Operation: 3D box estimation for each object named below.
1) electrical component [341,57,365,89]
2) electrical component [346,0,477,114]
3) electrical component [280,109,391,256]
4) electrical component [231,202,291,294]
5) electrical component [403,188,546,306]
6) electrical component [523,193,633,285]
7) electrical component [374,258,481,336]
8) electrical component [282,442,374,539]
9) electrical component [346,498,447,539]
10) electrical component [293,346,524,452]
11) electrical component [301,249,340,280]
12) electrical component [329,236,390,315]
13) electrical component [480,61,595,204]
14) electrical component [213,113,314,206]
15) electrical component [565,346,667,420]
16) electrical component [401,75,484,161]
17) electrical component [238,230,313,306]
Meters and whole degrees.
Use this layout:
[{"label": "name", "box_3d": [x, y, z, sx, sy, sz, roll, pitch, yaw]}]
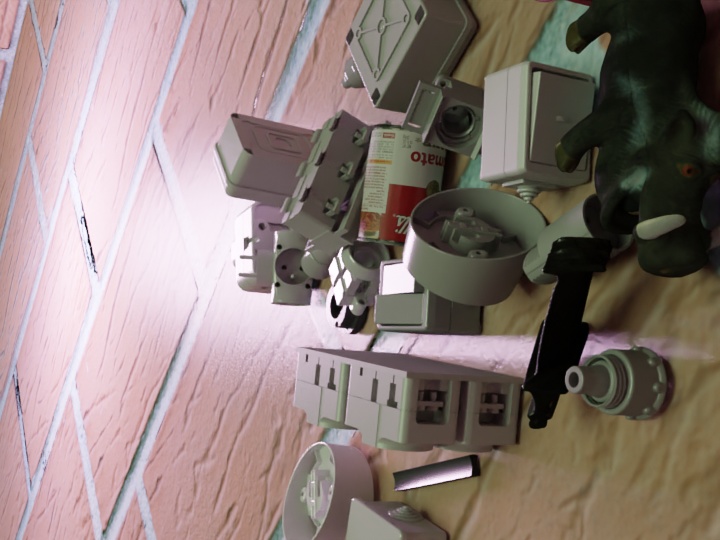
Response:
[{"label": "electrical component", "box_3d": [0.000, -0.196, 1.064, 0.061, 0.035, 0.035, -27, 61, 60]}, {"label": "electrical component", "box_3d": [0.043, -0.213, 0.965, 0.108, 0.056, 0.108, -59, 37, 38]}, {"label": "electrical component", "box_3d": [-0.022, -0.084, 1.006, 0.079, 0.063, 0.121, -26, 38, 57]}, {"label": "electrical component", "box_3d": [-0.108, -0.024, 1.208, 0.059, 0.054, 0.095, -28, 61, 57]}, {"label": "electrical component", "box_3d": [0.084, -0.020, 0.815, 0.099, 0.099, 0.064, -119, 37, -46]}, {"label": "electrical component", "box_3d": [0.147, -0.016, 0.749, 0.081, 0.043, 0.043, -41, 50, 52]}, {"label": "electrical component", "box_3d": [0.051, 0.022, 0.898, 0.096, 0.061, 0.061, -5, 80, 61]}, {"label": "electrical component", "box_3d": [-0.032, 0.211, 1.010, 0.099, 0.064, 0.099, -19, 68, 59]}, {"label": "electrical component", "box_3d": [0.027, 0.248, 0.911, 0.100, 0.048, 0.099, 17, 100, 61]}, {"label": "electrical component", "box_3d": [0.032, 0.104, 0.871, 0.186, 0.105, 0.060, 4, 88, 62]}, {"label": "electrical component", "box_3d": [-0.034, -0.020, 1.086, 0.065, 0.044, 0.044, 124, 141, -49]}, {"label": "electrical component", "box_3d": [0.000, 0.000, 1.014, 0.055, 0.048, 0.066, 118, 146, -48]}, {"label": "electrical component", "box_3d": [0.130, -0.096, 0.777, 0.061, 0.062, 0.096, -7, 79, 61]}, {"label": "electrical component", "box_3d": [-0.091, -0.112, 1.131, 0.057, 0.113, 0.078, -60, 37, 32]}, {"label": "electrical component", "box_3d": [0.161, 0.071, 0.687, 0.048, 0.062, 0.048, -19, 69, 59]}, {"label": "electrical component", "box_3d": [0.078, -0.126, 0.872, 0.063, 0.081, 0.042, -88, 19, -60]}, {"label": "electrical component", "box_3d": [-0.090, -0.002, 1.145, 0.044, 0.079, 0.077, 137, 136, -81]}]
